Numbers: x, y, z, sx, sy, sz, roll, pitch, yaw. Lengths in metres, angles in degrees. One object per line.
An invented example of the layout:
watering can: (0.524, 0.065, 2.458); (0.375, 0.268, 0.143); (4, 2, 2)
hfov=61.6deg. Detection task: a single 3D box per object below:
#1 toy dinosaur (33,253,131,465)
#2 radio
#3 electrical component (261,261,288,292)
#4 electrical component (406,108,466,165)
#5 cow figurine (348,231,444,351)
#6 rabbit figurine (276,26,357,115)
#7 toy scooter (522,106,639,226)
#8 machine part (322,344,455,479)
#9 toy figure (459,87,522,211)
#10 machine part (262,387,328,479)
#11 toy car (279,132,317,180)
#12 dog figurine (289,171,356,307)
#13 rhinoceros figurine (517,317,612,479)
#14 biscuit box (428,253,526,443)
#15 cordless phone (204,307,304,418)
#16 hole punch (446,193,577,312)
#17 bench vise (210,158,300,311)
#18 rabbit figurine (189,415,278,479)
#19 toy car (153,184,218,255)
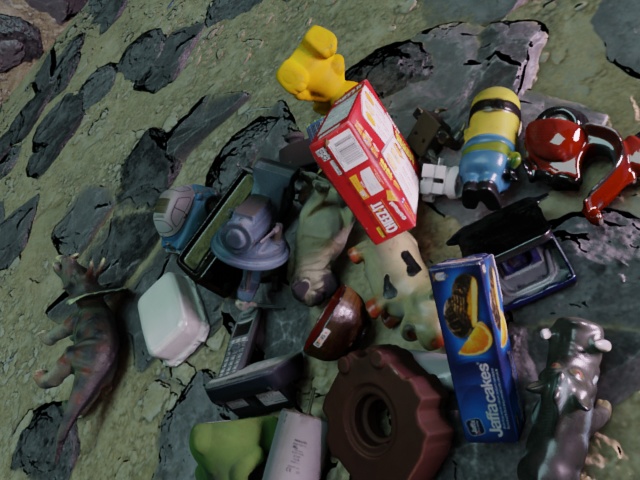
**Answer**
toy dinosaur: (-0.461, 0.213, 1.076); (0.192, 0.131, 0.405); (-35, 54, 17)
radio: (-0.156, -0.015, 0.983); (0.229, 0.073, 0.131); (-55, 34, -1)
electrical component: (-0.088, 0.050, 0.941); (0.063, 0.021, 0.094); (-17, 56, 30)
electrical component: (0.182, -0.168, 0.849); (0.102, 0.045, 0.078); (53, 129, 46)
cow figurine: (0.124, 0.063, 0.731); (0.127, 0.085, 0.195); (-37, 45, 21)
rabbit figurine: (0.016, -0.274, 0.977); (0.122, 0.173, 0.162); (-55, 2, -4)
toy scooter: (0.328, -0.089, 0.668); (0.184, 0.075, 0.135); (25, 82, 39)
machine part: (0.076, 0.219, 0.658); (0.179, 0.056, 0.179); (-10, 76, 47)
toy figure: (0.237, -0.129, 0.741); (0.082, 0.089, 0.180); (16, 61, 9)
machine part: (-0.038, 0.316, 0.707); (0.079, 0.079, 0.243); (1, 65, 38)
toy car: (0.012, -0.165, 0.966); (0.202, 0.053, 0.089); (-12, 83, 34)
dog figurine: (-0.005, -0.003, 0.870); (0.172, 0.121, 0.190); (-85, 16, -77)
rhinoceros figurine: (0.246, 0.173, 0.550); (0.073, 0.112, 0.190); (10, 79, 43)
biscuit box: (0.178, 0.120, 0.603); (0.063, 0.059, 0.202); (-12, 91, 31)
cordless phone: (-0.090, 0.171, 0.841); (0.147, 0.088, 0.184); (-22, 37, 27)
hole punch: (0.243, 0.017, 0.674); (0.142, 0.092, 0.116); (-31, 22, 22)
bench vise: (-0.100, -0.001, 0.849); (0.224, 0.129, 0.240); (-80, 2, -61)
rabbit figurine: (-0.122, 0.333, 0.730); (0.121, 0.159, 0.170); (-13, 72, 20)
toy car: (-0.289, -0.054, 1.103); (0.109, 0.102, 0.161); (7, 68, 41)
